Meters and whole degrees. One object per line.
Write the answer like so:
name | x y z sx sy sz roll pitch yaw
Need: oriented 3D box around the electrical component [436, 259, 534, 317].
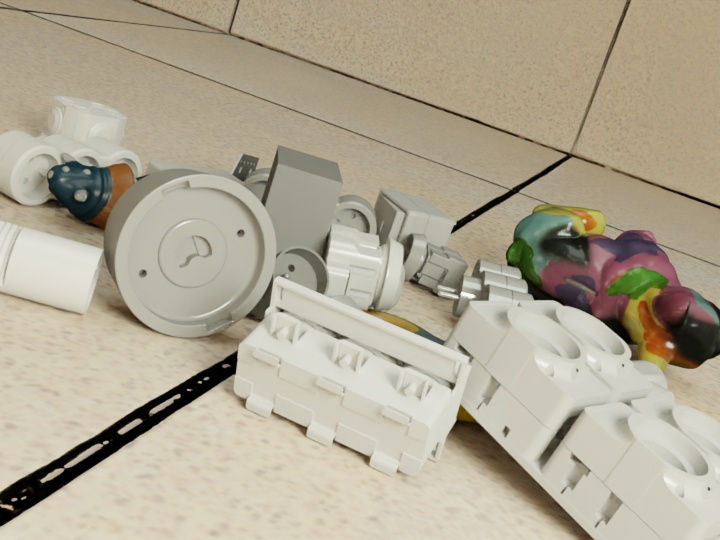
electrical component | 0.102 0.026 0.927 0.074 0.052 0.138 14 14 -2

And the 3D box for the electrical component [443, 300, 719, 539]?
electrical component | 0.143 0.091 0.637 0.105 0.060 0.186 2 35 -49

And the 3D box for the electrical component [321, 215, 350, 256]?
electrical component | -0.030 -0.027 0.975 0.079 0.044 0.077 18 14 -3

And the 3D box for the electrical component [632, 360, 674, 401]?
electrical component | 0.208 0.098 0.808 0.077 0.043 0.079 3 21 -46

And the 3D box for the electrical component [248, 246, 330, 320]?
electrical component | -0.060 0.013 0.762 0.043 0.043 0.081 11 -18 -28

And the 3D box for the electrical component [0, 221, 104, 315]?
electrical component | -0.206 -0.004 0.672 0.081 0.043 0.043 16 14 -9

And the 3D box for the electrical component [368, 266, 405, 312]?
electrical component | 0.014 0.010 0.894 0.045 0.045 0.055 19 15 1

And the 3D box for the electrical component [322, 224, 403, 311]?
electrical component | 0.000 0.000 0.828 0.057 0.058 0.078 12 23 -6

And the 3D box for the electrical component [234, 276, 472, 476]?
electrical component | -0.007 0.065 0.621 0.121 0.078 0.063 23 37 15

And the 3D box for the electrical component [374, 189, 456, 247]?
electrical component | 0.042 -0.041 1.082 0.061 0.061 0.096 12 16 -25

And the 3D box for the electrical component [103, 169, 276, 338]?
electrical component | -0.117 -0.016 0.711 0.108 0.108 0.060 10 10 -30

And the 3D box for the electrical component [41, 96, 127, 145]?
electrical component | -0.275 -0.139 1.074 0.080 0.051 0.080 17 14 -5

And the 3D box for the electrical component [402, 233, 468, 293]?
electrical component | 0.065 -0.005 1.014 0.055 0.048 0.066 23 13 -14

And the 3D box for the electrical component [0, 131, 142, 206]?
electrical component | -0.260 -0.090 0.911 0.074 0.052 0.138 27 17 30

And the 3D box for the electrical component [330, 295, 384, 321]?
electrical component | -0.003 0.048 0.730 0.045 0.045 0.055 4 20 -44

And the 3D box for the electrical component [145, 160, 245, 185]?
electrical component | -0.163 -0.074 0.982 0.083 0.047 0.076 4 22 -42

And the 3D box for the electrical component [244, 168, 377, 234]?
electrical component | -0.051 -0.062 1.065 0.138 0.052 0.073 17 14 -4
